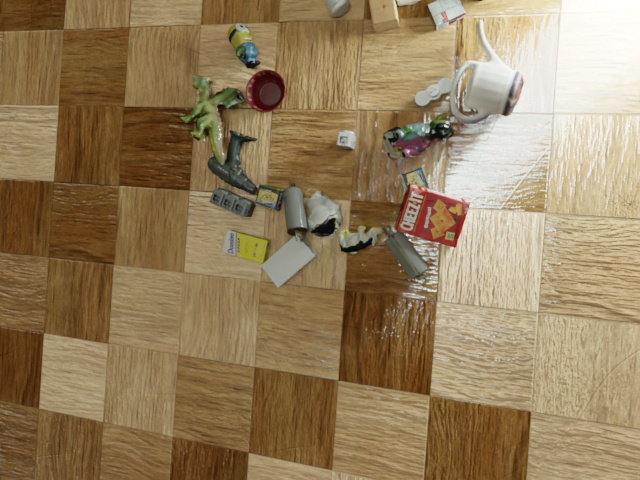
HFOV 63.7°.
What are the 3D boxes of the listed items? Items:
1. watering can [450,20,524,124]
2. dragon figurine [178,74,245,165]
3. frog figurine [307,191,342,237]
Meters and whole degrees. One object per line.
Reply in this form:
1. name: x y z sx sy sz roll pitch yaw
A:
1. watering can: 0.568 -0.549 1.720 0.225 0.104 0.346 18 94 14
2. dragon figurine: -0.393 -0.487 1.968 0.242 0.121 0.416 -43 66 6
3. frog figurine: 0.006 -0.095 1.890 0.136 0.121 0.163 -46 43 20
